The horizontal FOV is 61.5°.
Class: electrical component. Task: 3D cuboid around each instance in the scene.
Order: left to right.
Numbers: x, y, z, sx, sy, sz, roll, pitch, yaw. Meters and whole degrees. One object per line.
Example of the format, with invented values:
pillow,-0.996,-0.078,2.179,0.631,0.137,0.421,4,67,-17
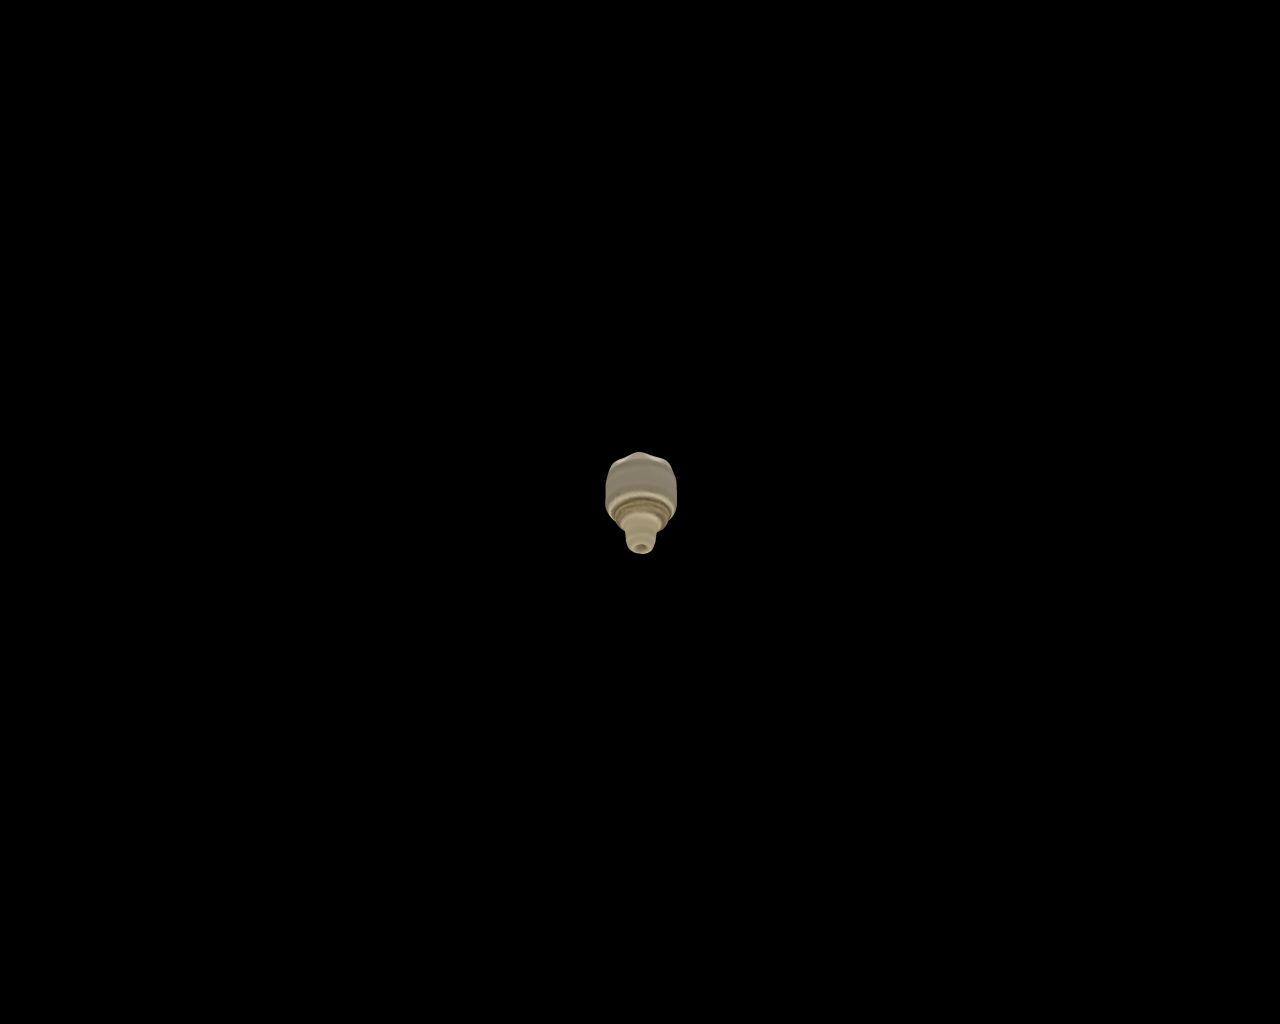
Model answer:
electrical component,0.001,-0.003,0.650,0.043,0.062,0.043,0,-36,0
